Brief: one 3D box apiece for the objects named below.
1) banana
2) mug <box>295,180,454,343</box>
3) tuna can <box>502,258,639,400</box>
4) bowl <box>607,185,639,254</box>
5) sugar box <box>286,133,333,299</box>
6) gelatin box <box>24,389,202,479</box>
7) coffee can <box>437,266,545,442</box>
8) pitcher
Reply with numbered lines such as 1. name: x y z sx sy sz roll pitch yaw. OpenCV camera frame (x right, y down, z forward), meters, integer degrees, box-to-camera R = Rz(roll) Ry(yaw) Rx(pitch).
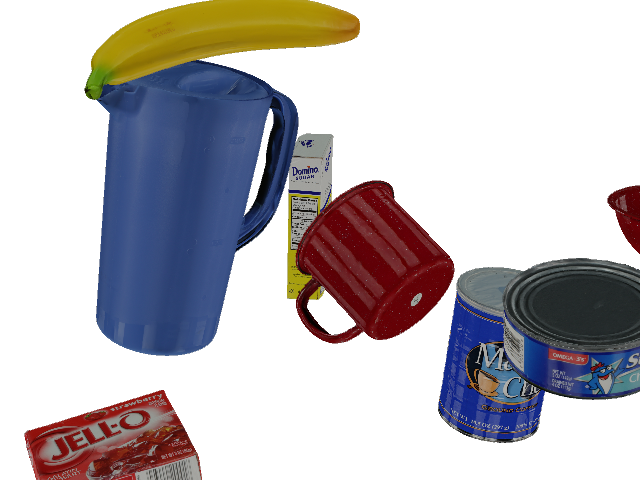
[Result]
1. banana: -0.073 -0.134 0.722 0.197 0.070 0.037 -19 -37 -20
2. mug: 0.033 0.026 0.774 0.081 0.117 0.093 48 2 26
3. tuna can: 0.137 0.045 0.549 0.086 0.034 0.086 -4 28 2
4. bowl: 0.359 -0.010 1.034 0.162 0.055 0.162 0 18 0
5. sugar box: -0.013 -0.028 1.241 0.048 0.176 0.093 2 22 8
6. gelatin box: -0.122 0.128 0.625 0.089 0.030 0.073 -14 27 -18
7. coffee can: 0.175 0.110 1.043 0.103 0.140 0.103 5 23 -2
8. pitcher: -0.116 -0.030 0.916 0.149 0.243 0.145 14 21 6
